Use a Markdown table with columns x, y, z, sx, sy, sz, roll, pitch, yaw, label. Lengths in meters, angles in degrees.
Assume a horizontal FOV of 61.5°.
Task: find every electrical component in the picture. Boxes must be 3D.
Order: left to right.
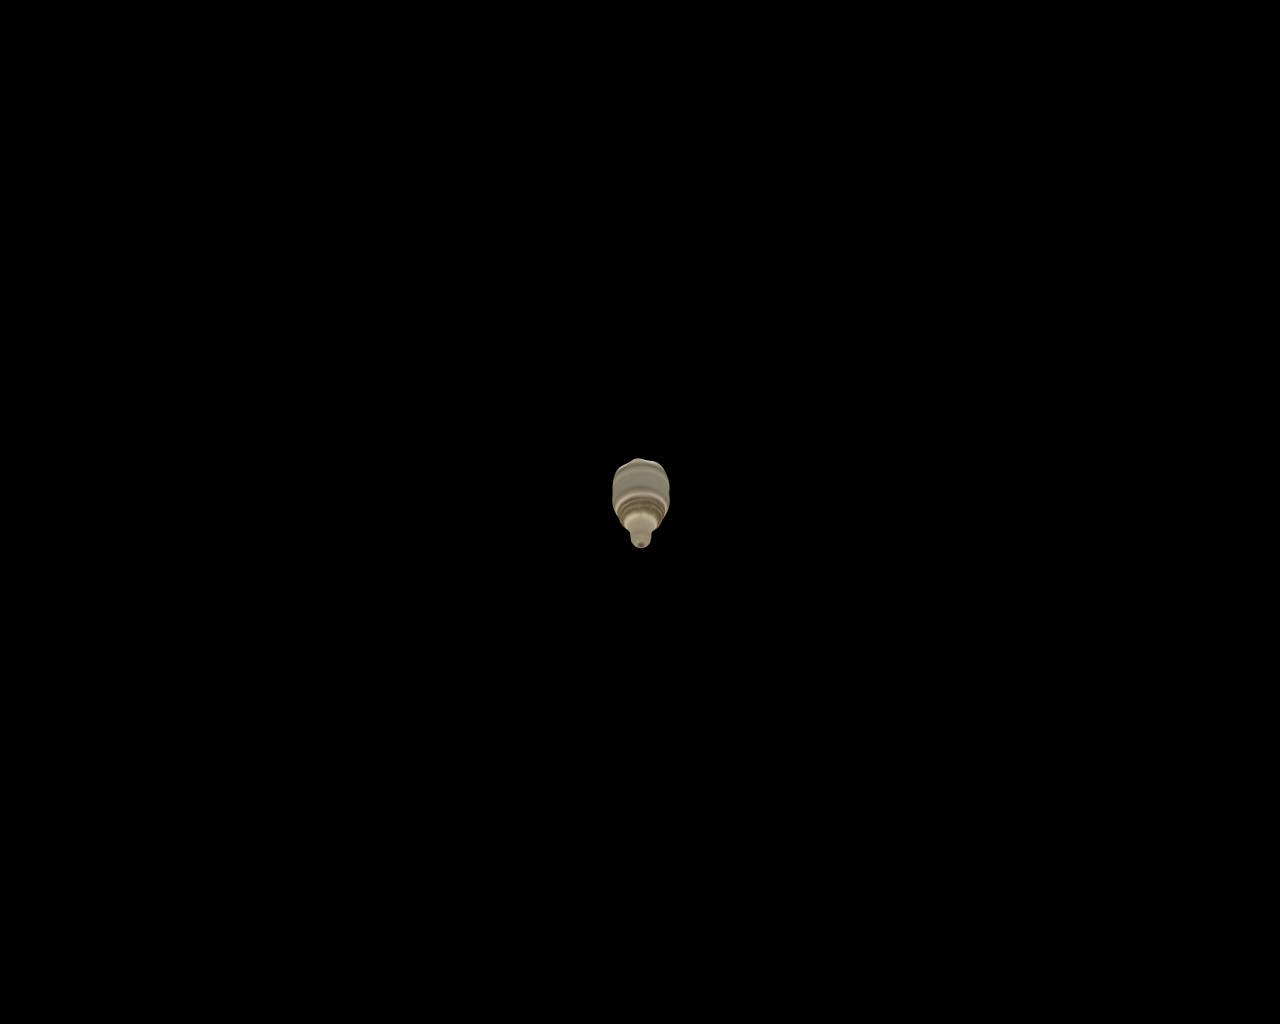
| x | y | z | sx | sy | sz | roll | pitch | yaw | label |
| --- | --- | --- | --- | --- | --- | --- | --- | --- | --- |
| 0.001 | -0.003 | 0.650 | 0.035 | 0.061 | 0.035 | 0 | -43 | 0 | electrical component |
